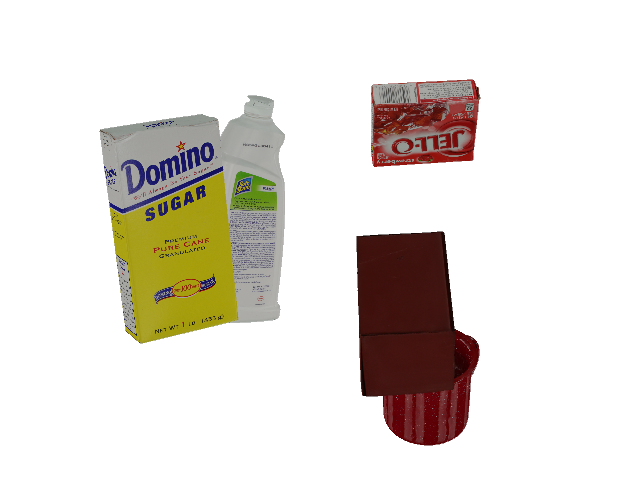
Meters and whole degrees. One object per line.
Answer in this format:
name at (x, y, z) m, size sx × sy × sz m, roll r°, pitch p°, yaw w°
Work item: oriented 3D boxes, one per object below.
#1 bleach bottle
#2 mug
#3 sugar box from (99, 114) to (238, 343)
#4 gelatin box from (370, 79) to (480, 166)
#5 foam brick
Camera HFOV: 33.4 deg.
bleach bottle at (-0.078, -0.035, 1.190) m, size 0.102 × 0.251 × 0.068 m, roll -1°, pitch 19°, yaw -32°
mug at (0.108, 0.132, 1.011) m, size 0.093 × 0.081 × 0.117 m, roll 27°, pitch 43°, yaw 37°
sugar box at (-0.124, -0.011, 0.889) m, size 0.093 × 0.176 × 0.048 m, roll -13°, pitch 20°, yaw -26°
gelatin box at (0.088, -0.098, 0.905) m, size 0.089 × 0.030 × 0.073 m, roll -3°, pitch -40°, yaw 0°
foam brick at (0.047, 0.040, 0.594) m, size 0.051 × 0.053 × 0.078 m, roll -2°, pitch 45°, yaw 3°
